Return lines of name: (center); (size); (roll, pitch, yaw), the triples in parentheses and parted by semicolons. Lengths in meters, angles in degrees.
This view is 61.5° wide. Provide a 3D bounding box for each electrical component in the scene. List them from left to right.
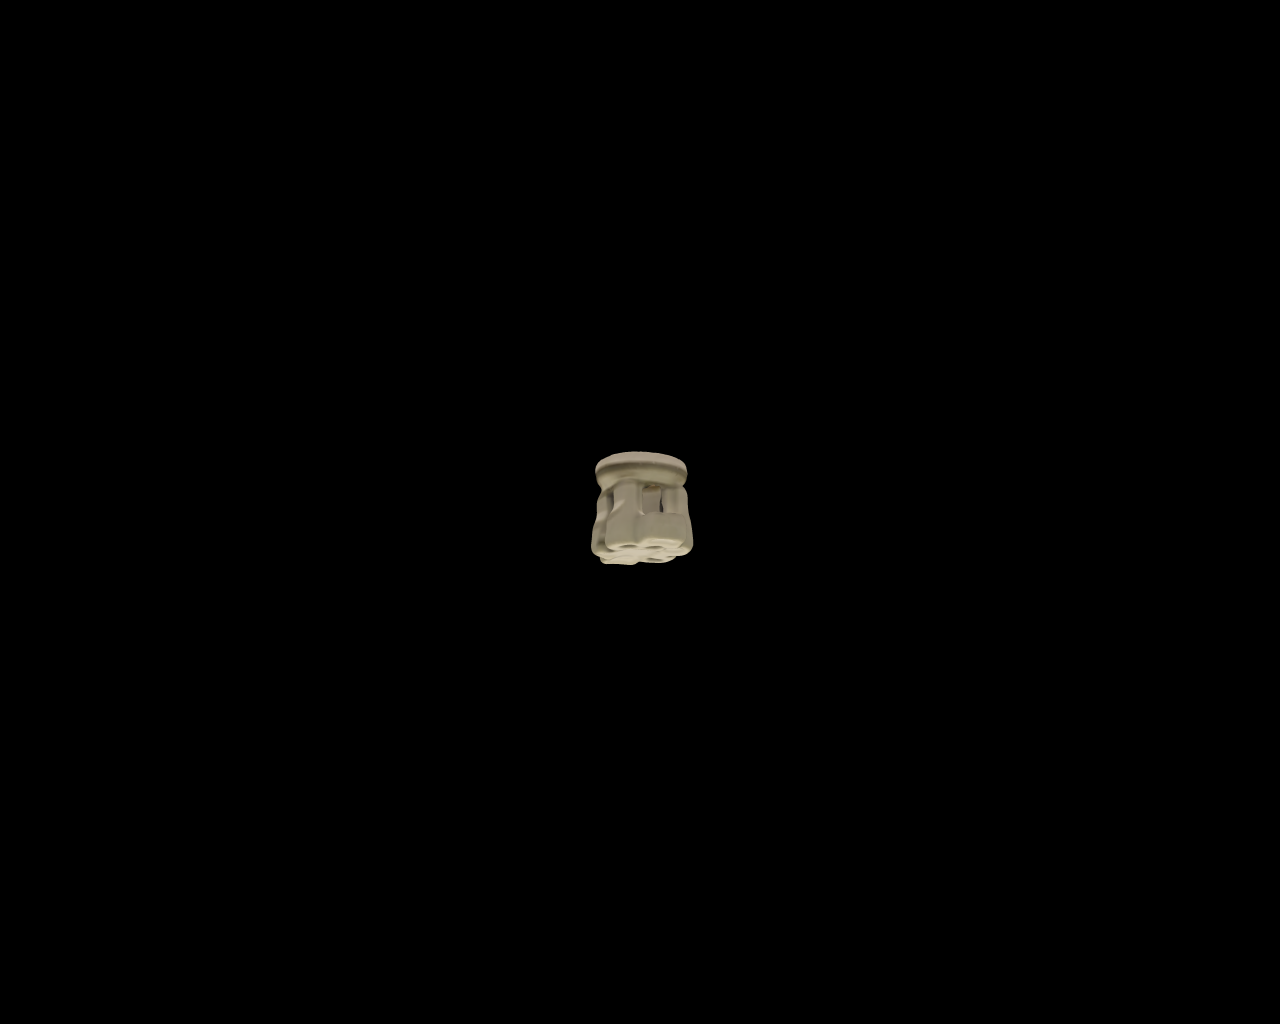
electrical component: (0.001, -0.003, 0.650); (0.058, 0.057, 0.078); (6, -15, -23)
